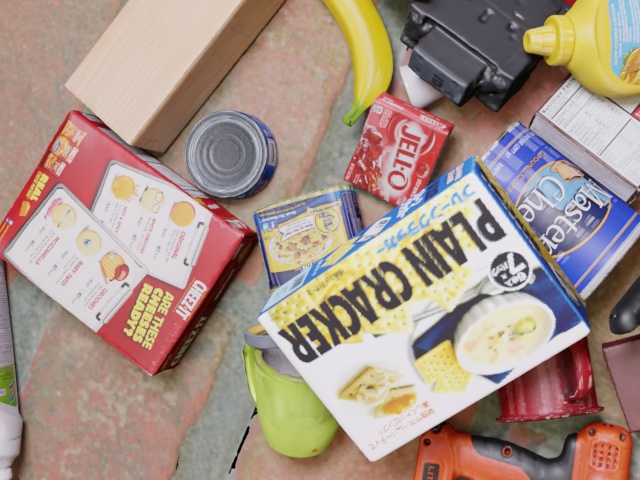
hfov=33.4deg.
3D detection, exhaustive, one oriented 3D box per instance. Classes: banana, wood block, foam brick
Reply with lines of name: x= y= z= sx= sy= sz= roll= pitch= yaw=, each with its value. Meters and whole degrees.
banana: x=0.022 y=-0.205 z=0.982 sx=0.069 sy=0.037 sz=0.198 roll=-17 pitch=81 yaw=-30
wood block: x=-0.131 y=-0.192 z=1.006 sx=0.091 sy=0.090 sz=0.206 roll=42 pitch=99 yaw=11
foam brick: x=0.279 y=0.121 z=0.918 sx=0.051 sy=0.053 sz=0.078 roll=-19 pitch=84 yaw=14

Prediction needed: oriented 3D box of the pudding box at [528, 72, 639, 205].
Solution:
pudding box: x=0.251 y=-0.100 z=0.918 sx=0.113 sy=0.039 sz=0.090 roll=40 pitch=78 yaw=13

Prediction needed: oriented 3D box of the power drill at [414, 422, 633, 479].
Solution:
power drill: x=0.174 y=0.242 z=0.945 sx=0.188 sy=0.057 sz=0.184 roll=8 pitch=90 yaw=12

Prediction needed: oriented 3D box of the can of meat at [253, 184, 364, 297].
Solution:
can of meat: x=-0.007 y=0.001 z=0.991 sx=0.102 sy=0.057 sz=0.084 roll=-15 pitch=85 yaw=14

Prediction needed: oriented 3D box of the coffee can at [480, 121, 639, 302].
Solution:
coffee can: x=0.193 y=-0.020 z=0.914 sx=0.140 sy=0.102 sz=0.103 roll=40 pitch=99 yaw=11

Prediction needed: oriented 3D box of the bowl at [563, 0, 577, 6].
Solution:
bowl: x=0.248 y=-0.260 z=0.924 sx=0.162 sy=0.055 sz=0.162 roll=0 pitch=90 yaw=15

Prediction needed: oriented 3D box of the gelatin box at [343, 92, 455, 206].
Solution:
gelatin box: x=0.070 y=-0.079 z=0.965 sx=0.073 sy=0.030 sz=0.089 roll=27 pitch=121 yaw=8

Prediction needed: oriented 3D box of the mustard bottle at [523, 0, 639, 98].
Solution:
mustard bottle: x=0.261 y=-0.166 z=0.882 sx=0.191 sy=0.058 sz=0.096 roll=-3 pitch=92 yaw=-11

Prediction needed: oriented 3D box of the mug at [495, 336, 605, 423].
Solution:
mug: x=0.196 y=0.110 z=0.911 sx=0.093 sy=0.117 sz=0.081 roll=-5 pitch=83 yaw=-14

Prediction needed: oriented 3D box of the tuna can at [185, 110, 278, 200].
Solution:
tuna can: x=-0.085 y=-0.081 z=1.023 sx=0.086 sy=0.033 sz=0.086 roll=0 pitch=90 yaw=15

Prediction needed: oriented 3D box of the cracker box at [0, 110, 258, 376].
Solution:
cracker box: x=-0.189 y=0.001 z=1.032 sx=0.214 sy=0.072 sz=0.164 roll=35 pitch=99 yaw=11

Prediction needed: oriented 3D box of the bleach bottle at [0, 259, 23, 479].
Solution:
bleach bottle: x=-0.341 y=0.123 z=1.054 sx=0.068 sy=0.102 sz=0.251 roll=-10 pitch=87 yaw=11

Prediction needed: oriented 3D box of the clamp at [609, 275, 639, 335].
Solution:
clamp: x=0.308 y=0.002 z=0.879 sx=0.036 sy=0.164 sz=0.210 roll=4 pitch=83 yaw=54

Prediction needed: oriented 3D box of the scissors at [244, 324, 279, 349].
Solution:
scissors: x=0.015 y=0.080 z=0.942 sx=0.202 sy=0.096 sz=0.016 roll=6 pitch=113 yaw=43
